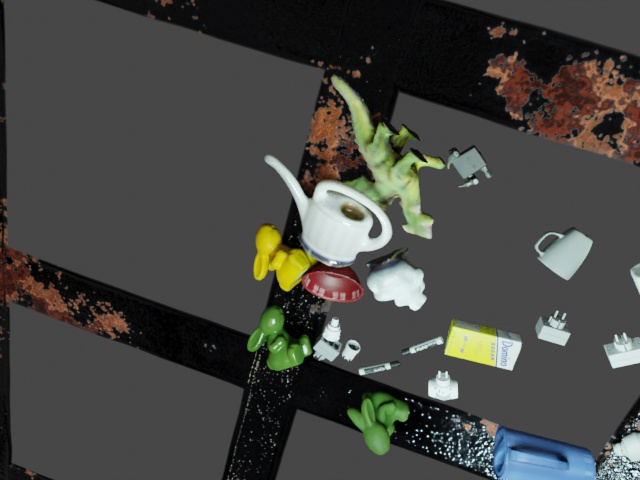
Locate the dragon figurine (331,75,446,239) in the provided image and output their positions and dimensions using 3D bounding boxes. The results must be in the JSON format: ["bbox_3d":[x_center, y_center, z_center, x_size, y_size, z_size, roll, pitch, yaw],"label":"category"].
[{"bbox_3d":[0.126,-0.166,1.193,0.411,0.124,0.238,43,125,3],"label":"dragon figurine"}]

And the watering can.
[{"bbox_3d":[0.004,-0.063,1.242,0.349,0.106,0.219,28,132,9],"label":"watering can"}]

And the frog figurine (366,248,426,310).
[{"bbox_3d":[0.196,0.114,1.280,0.137,0.123,0.159,-27,94,3],"label":"frog figurine"}]
